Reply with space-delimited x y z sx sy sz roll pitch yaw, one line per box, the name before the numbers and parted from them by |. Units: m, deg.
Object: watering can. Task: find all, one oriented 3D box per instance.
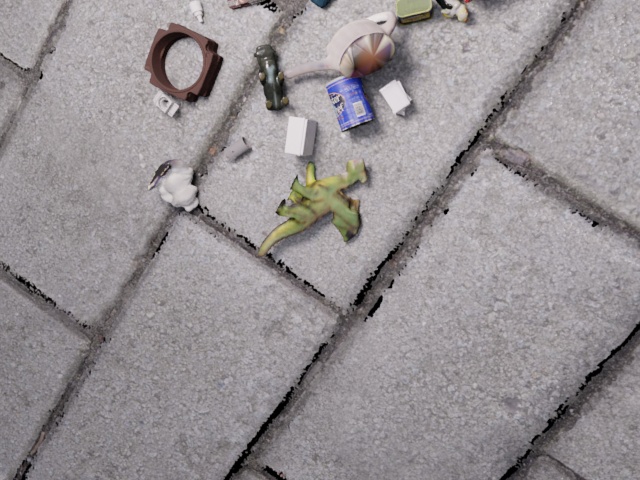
watering can | 0.065 -0.504 1.400 0.346 0.229 0.102 -31 128 8

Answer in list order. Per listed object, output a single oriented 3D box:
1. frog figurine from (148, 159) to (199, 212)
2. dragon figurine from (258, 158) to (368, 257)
frog figurine | -0.444 -0.173 1.627 0.157 0.125 0.137 36 98 -32
dragon figurine | 0.005 -0.077 1.529 0.243 0.123 0.406 29 104 -1
